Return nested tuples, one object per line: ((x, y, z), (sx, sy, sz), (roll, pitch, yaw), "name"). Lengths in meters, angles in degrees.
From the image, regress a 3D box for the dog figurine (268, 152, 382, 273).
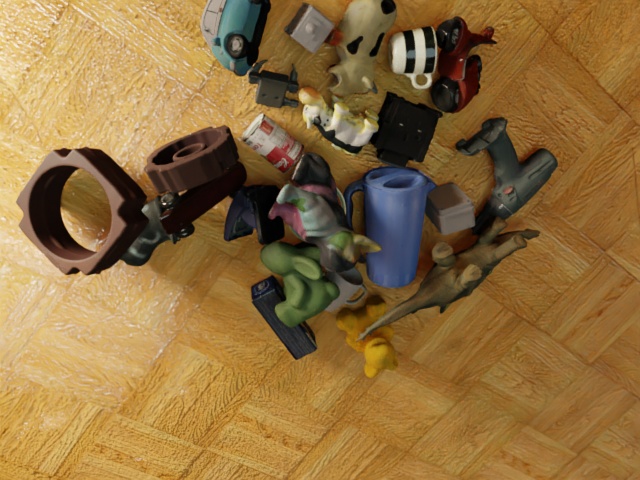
((0.021, -0.044, 1.026), (0.219, 0.191, 0.108), (34, 147, -8), "dog figurine")

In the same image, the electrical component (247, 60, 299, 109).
((-0.085, -0.290, 1.001), (0.102, 0.045, 0.078), (5, 143, -10), "electrical component")

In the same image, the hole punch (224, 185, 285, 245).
((-0.132, -0.052, 1.063), (0.092, 0.142, 0.115), (-1, 97, 24), "hole punch")

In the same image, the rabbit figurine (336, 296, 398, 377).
((0.119, 0.238, 1.220), (0.122, 0.173, 0.162), (-17, 113, -6), "rabbit figurine")

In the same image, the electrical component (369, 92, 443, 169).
((0.165, -0.213, 1.075), (0.115, 0.058, 0.134), (14, 111, -15), "electrical component")

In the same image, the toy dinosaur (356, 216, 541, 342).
((0.282, 0.084, 1.150), (0.471, 0.105, 0.198), (-24, 152, -16), "toy dinosaur")

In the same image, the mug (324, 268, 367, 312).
((0.043, 0.111, 1.202), (0.109, 0.081, 0.107), (27, 119, -25), "mug")

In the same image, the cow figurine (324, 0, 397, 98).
((0.074, -0.352, 0.979), (0.127, 0.086, 0.194), (25, 105, -17), "cow figurine")

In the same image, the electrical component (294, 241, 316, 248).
((-0.002, -0.003, 1.150), (0.119, 0.048, 0.074), (-28, 116, 4), "electrical component")

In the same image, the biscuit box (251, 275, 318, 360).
((-0.080, 0.177, 1.216), (0.063, 0.059, 0.202), (-29, 117, 6), "biscuit box")

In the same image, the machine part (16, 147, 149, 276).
((-0.432, -0.053, 0.984), (0.201, 0.087, 0.201), (44, 106, 3), "machine part")

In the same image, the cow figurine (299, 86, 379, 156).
((0.024, -0.229, 1.037), (0.167, 0.068, 0.098), (22, 126, -17), "cow figurine")

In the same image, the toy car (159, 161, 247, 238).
((-0.223, -0.085, 1.025), (0.202, 0.053, 0.089), (-41, 137, -25), "toy car")

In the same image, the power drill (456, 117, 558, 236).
((0.375, -0.138, 1.138), (0.232, 0.086, 0.207), (-39, 111, 10), "power drill")

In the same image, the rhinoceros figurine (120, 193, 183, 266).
((-0.330, -0.022, 1.067), (0.190, 0.073, 0.112), (-44, 114, 11), "rhinoceros figurine")

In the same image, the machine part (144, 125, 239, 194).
((-0.230, -0.146, 0.975), (0.179, 0.179, 0.056), (-22, 118, 0), "machine part")

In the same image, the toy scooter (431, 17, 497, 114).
((0.279, -0.338, 1.025), (0.135, 0.075, 0.183), (-28, 132, -24), "toy scooter")

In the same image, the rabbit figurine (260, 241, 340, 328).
((-0.048, 0.074, 1.092), (0.159, 0.121, 0.170), (-22, 114, 34), "rabbit figurine")

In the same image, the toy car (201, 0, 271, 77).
((-0.150, -0.370, 0.919), (0.103, 0.109, 0.161), (17, 103, 1), "toy car")
